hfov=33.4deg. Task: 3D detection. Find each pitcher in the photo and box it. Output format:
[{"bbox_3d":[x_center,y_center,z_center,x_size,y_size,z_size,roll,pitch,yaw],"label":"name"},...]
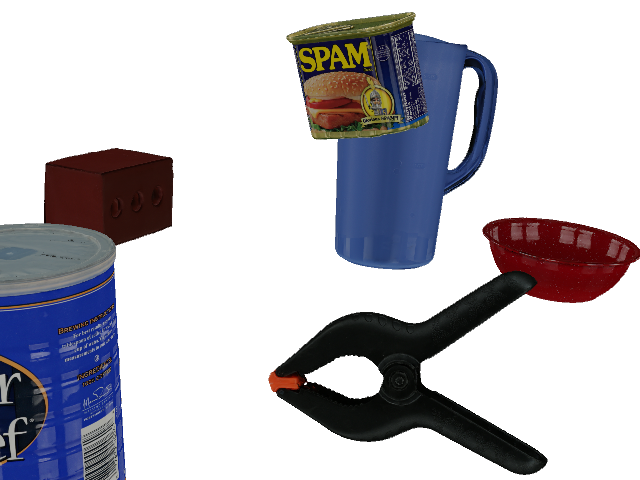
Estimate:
[{"bbox_3d":[0.088,-0.097,1.132,0.149,0.243,0.144,11,13,31],"label":"pitcher"}]

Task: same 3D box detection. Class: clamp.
[{"bbox_3d":[0.057,0.092,0.649,0.171,0.120,0.039,-12,-7,14],"label":"clamp"}]

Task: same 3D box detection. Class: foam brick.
[{"bbox_3d":[-0.145,-0.031,0.736,0.051,0.053,0.078,12,19,27],"label":"foam brick"}]

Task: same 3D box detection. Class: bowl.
[{"bbox_3d":[0.246,0.024,1.109,0.162,0.055,0.162,5,17,-2],"label":"bowl"}]

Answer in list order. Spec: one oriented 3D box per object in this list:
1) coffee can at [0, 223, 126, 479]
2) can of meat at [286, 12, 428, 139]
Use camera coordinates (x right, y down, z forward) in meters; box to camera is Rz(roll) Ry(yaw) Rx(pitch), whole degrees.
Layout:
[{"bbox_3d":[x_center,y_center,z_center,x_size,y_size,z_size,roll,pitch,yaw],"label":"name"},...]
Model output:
[{"bbox_3d":[-0.153,0.071,0.544,0.103,0.140,0.103,0,16,0],"label":"coffee can"},{"bbox_3d":[0.030,-0.126,0.827,0.102,0.084,0.057,2,22,39],"label":"can of meat"}]
